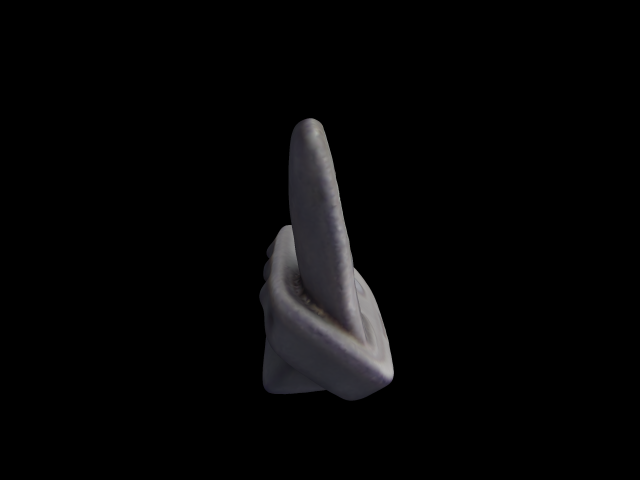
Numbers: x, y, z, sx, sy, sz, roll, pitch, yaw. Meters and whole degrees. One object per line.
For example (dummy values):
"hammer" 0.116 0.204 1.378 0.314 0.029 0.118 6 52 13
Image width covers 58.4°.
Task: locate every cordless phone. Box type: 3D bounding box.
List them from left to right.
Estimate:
"cordless phone" 0.004 0.001 0.400 0.094 0.185 0.147 -2 24 -4
